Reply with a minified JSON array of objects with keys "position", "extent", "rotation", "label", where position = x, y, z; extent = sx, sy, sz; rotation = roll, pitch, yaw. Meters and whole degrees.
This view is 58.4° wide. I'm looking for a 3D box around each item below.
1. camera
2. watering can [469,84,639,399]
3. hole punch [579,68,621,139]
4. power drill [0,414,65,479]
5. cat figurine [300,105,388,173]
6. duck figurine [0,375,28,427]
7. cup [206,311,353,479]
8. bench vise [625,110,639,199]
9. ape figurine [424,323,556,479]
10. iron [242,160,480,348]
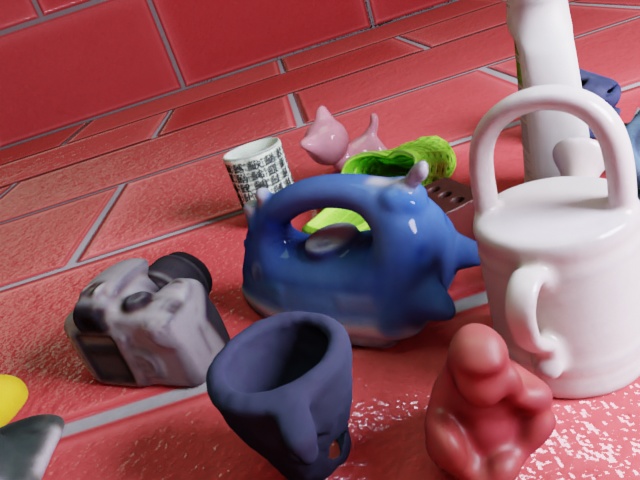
[{"position":[-0.153,0.060,0.551],"extent":[0.142,0.101,0.137],"rotation":[-5,28,27],"label":"camera"},{"position":[0.152,-0.008,0.373],"extent":[0.100,0.194,0.173],"rotation":[-10,26,17],"label":"watering can"},{"position":[0.330,-0.187,0.743],"extent":[0.100,0.091,0.109],"rotation":[5,34,41],"label":"hole punch"},{"position":[-0.284,0.099,0.433],"extent":[0.075,0.209,0.229],"rotation":[-17,25,2],"label":"power drill"},{"position":[0.033,-0.136,0.809],"extent":[0.128,0.118,0.067],"rotation":[-23,25,-9],"label":"cat figurine"},{"position":[-0.336,0.142,0.525],"extent":[0.077,0.086,0.105],"rotation":[3,32,38],"label":"duck figurine"},{"position":[-0.011,0.112,0.355],"extent":[0.092,0.095,0.117],"rotation":[-21,25,-6],"label":"cup"},{"position":[0.279,-0.102,0.449],"extent":[0.121,0.220,0.207],"rotation":[-17,25,2],"label":"bench vise"},{"position":[0.094,0.090,0.332],"extent":[0.077,0.092,0.076],"rotation":[-14,25,9],"label":"ape figurine"},{"position":[0.005,0.002,0.516],"extent":[0.257,0.142,0.119],"rotation":[0,31,34],"label":"iron"}]
